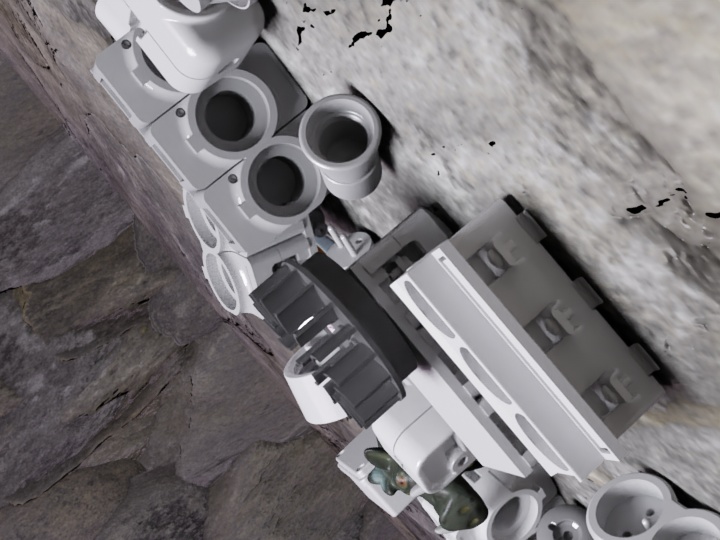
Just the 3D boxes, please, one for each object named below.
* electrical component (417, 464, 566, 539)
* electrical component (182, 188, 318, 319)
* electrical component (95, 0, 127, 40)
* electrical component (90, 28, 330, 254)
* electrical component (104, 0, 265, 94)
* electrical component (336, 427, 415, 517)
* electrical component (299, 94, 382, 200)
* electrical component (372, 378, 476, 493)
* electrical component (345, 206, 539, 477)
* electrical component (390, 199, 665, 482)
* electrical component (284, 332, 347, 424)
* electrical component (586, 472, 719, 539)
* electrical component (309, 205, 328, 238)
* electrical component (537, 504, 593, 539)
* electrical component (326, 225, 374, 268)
[{"bbox_3d":[0.125,0.215,0.883,0.062,0.089,0.150,36,163,52],"label":"electrical component"},{"bbox_3d":[-0.087,-0.048,0.775,0.089,0.062,0.150,24,133,55],"label":"electrical component"},{"bbox_3d":[-0.156,-0.171,0.817,0.077,0.044,0.079,47,169,13],"label":"electrical component"},{"bbox_3d":[-0.084,-0.094,0.671,0.150,0.089,0.062,52,169,-12],"label":"electrical component"},{"bbox_3d":[-0.100,-0.154,0.596,0.095,0.054,0.059,52,156,-4],"label":"electrical component"},{"bbox_3d":[0.041,0.170,1.022,0.056,0.109,0.109,49,170,-7],"label":"electrical component"},{"bbox_3d":[-0.007,-0.064,0.598,0.044,0.044,0.065,47,174,16],"label":"electrical component"},{"bbox_3d":[0.058,0.093,0.721,0.059,0.095,0.053,42,167,36],"label":"electrical component"},{"bbox_3d":[0.059,0.041,0.631,0.150,0.062,0.089,50,169,-1],"label":"electrical component"},{"bbox_3d":[0.080,0.031,0.508,0.121,0.063,0.079,50,169,0],"label":"electrical component"},{"bbox_3d":[-0.019,0.084,0.983,0.060,0.108,0.108,59,167,-15],"label":"electrical component"},{"bbox_3d":[0.187,0.171,0.580,0.073,0.052,0.138,56,167,-31],"label":"electrical component"},{"bbox_3d":[-0.051,-0.047,0.830,0.078,0.040,0.040,39,165,44],"label":"electrical component"},{"bbox_3d":[0.165,0.211,0.837,0.048,0.048,0.062,44,174,29],"label":"electrical component"},{"bbox_3d":[0.000,0.000,0.775,0.077,0.044,0.079,35,162,53],"label":"electrical component"}]
